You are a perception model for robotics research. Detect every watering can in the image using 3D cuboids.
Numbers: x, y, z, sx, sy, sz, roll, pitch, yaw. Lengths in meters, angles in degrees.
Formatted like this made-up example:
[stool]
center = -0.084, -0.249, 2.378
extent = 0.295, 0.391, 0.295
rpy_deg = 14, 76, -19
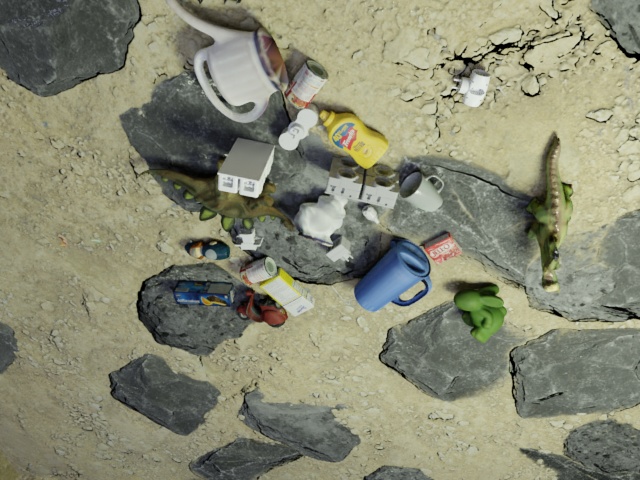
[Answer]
[watering can]
center = -0.209, -0.443, 1.227
extent = 0.223, 0.106, 0.341
rpy_deg = -13, 124, 18

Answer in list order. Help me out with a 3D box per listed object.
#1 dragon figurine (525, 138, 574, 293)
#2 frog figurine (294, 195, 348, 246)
[dragon figurine]
center = 0.598, -0.029, 1.315
extent = 0.122, 0.249, 0.401
rpy_deg = -3, 128, 18
[frog figurine]
center = 0.005, -0.075, 1.489
extent = 0.137, 0.123, 0.159
rpy_deg = 22, 92, -11
